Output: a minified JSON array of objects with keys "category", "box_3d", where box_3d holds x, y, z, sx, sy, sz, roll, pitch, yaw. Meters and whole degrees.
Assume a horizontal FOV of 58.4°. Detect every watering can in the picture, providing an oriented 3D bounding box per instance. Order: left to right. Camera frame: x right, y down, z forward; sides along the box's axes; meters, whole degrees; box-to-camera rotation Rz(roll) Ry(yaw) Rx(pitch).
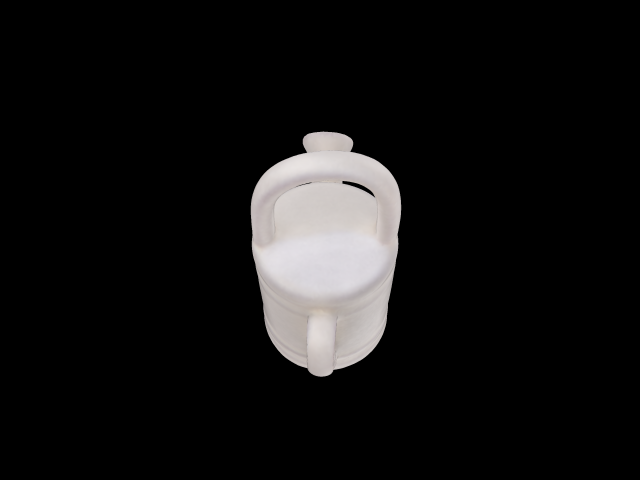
[{"category":"watering can","box_3d":[0.001,0.001,0.400,0.101,0.194,0.172,-17,57,-11]}]
